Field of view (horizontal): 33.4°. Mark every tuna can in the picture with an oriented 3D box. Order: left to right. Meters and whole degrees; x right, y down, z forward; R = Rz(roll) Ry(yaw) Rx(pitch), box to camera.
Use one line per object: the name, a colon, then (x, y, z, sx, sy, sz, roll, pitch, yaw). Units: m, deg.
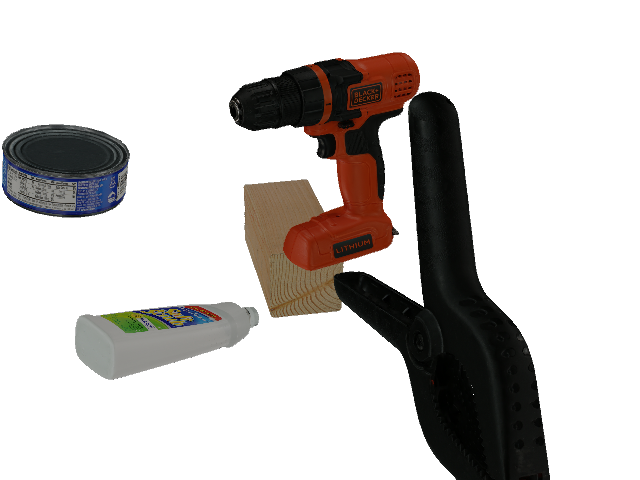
tuna can: (-0.177, -0.049, 0.740, 0.086, 0.034, 0.086, 8, 27, -4)

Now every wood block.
wood block: (-0.038, 0.006, 1.364, 0.090, 0.090, 0.206, -5, 28, -11)

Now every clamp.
clamp: (0.066, 0.040, 0.543, 0.036, 0.165, 0.210, -6, 46, -22)

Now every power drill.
power drill: (0.005, -0.069, 0.957, 0.184, 0.188, 0.057, -15, 33, -26)

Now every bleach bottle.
bleach bottle: (-0.195, 0.122, 1.437, 0.250, 0.068, 0.103, -10, 25, -40)
